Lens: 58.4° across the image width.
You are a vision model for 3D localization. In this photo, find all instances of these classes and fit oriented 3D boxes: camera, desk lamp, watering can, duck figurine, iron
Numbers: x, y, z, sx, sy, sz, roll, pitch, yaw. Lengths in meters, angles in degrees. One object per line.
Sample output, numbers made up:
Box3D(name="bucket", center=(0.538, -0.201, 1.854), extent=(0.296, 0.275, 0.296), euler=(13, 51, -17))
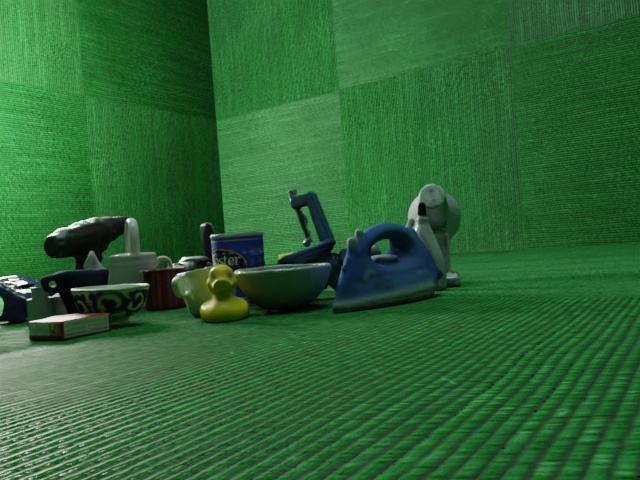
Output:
Box3D(name="camera", center=(-0.289, 0.088, 1.370), extent=(0.136, 0.101, 0.143), euler=(-5, 0, 26))
Box3D(name="desk lamp", center=(0.251, -0.011, 1.242), extent=(0.117, 0.213, 0.203), euler=(-4, 0, 12))
Box3D(name="watering can", center=(-0.409, 0.050, 1.228), extent=(0.100, 0.194, 0.173), euler=(-5, 0, 44))
Box3D(name="duck figurine", center=(-0.154, 0.083, 0.911), extent=(0.077, 0.086, 0.104), euler=(-4, 0, -8))
Box3D(name="iron", center=(0.102, 0.035, 0.964), extent=(0.118, 0.141, 0.259), euler=(-5, 0, 40))

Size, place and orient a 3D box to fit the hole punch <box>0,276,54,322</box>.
Box3D(name="hole punch", center=(-0.575, 0.114, 1.132), extent=(0.101, 0.091, 0.109), euler=(-5, 0, 17))

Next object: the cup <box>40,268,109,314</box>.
Box3D(name="cup", center=(-0.428, 0.100, 1.009), extent=(0.091, 0.095, 0.118), euler=(-5, 0, 38))

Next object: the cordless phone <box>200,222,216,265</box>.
Box3D(name="cordless phone", center=(-0.307, 0.048, 1.523), extent=(0.094, 0.185, 0.147), euler=(-4, 0, -44))

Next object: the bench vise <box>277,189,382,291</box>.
Box3D(name="bench vise", center=(0.010, 0.004, 1.120), extent=(0.207, 0.220, 0.121), euler=(-4, 0, -2))

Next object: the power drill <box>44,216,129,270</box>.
Box3D(name="power drill", center=(-0.502, 0.050, 1.277), extent=(0.075, 0.208, 0.230), euler=(-4, 0, 24))

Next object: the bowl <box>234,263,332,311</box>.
Box3D(name="bowl", center=(-0.061, 0.082, 0.982), extent=(0.167, 0.075, 0.167), euler=(-4, 0, 0))

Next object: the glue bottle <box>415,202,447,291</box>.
Box3D(name="glue bottle", center=(0.202, 0.012, 1.116), extent=(0.077, 0.173, 0.037), euler=(-5, 0, 37))
